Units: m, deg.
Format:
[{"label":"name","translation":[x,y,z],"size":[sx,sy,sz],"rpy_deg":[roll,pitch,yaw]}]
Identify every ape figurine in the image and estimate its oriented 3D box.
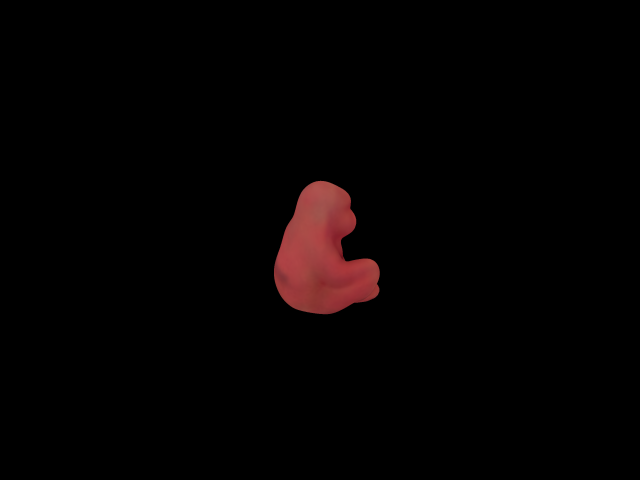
[{"label":"ape figurine","translation":[0.004,0.001,0.400],"size":[0.076,0.092,0.077],"rpy_deg":[-11,39,-13]}]
